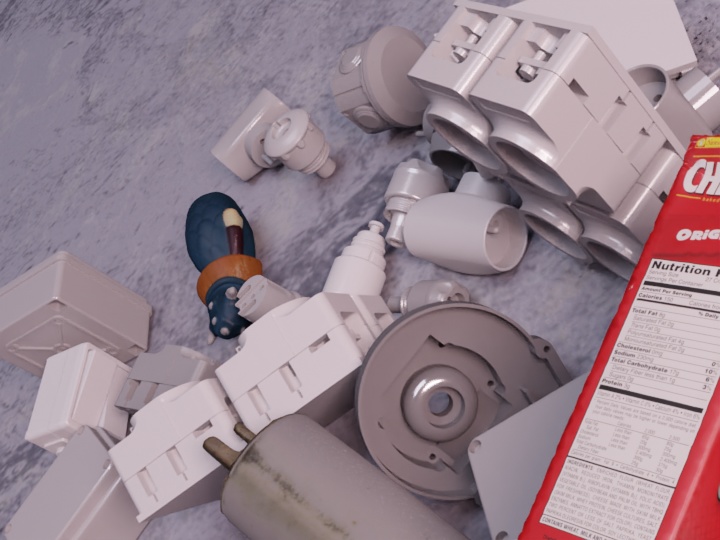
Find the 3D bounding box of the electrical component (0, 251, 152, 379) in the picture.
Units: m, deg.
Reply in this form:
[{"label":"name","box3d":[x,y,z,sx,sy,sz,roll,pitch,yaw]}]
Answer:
[{"label":"electrical component","box3d":[-0.260,0.048,0.952,0.109,0.109,0.056,-28,46,27]}]

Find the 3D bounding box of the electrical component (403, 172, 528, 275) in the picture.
[{"label":"electrical component","box3d":[0.079,-0.040,0.737,0.077,0.043,0.079,10,67,49]}]

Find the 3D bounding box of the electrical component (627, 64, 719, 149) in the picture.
[{"label":"electrical component","box3d":[0.194,-0.093,0.639,0.079,0.077,0.044,-40,39,13]}]

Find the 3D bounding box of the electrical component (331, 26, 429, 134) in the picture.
[{"label":"electrical component","box3d":[0.021,-0.149,0.857,0.051,0.080,0.080,-11,53,47]}]

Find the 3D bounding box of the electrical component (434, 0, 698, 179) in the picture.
[{"label":"electrical component","box3d":[0.136,-0.129,0.704,0.150,0.061,0.089,-18,62,14]}]

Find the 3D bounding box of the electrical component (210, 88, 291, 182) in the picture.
[{"label":"electrical component","box3d":[-0.088,-0.116,0.966,0.077,0.043,0.079,-49,38,1]}]

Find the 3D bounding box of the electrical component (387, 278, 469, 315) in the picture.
[{"label":"electrical component","box3d":[0.044,0.024,0.728,0.061,0.035,0.035,-2,58,47]}]

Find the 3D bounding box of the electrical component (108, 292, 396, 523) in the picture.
[{"label":"electrical component","box3d":[-0.064,0.086,0.713,0.186,0.105,0.060,-37,74,17]}]

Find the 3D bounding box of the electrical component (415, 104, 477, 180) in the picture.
[{"label":"electrical component","box3d":[0.073,-0.109,0.799,0.079,0.044,0.077,7,65,48]}]

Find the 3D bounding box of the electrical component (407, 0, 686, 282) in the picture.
[{"label":"electrical component","box3d":[0.120,-0.059,0.595,0.060,0.186,0.105,-54,38,-4]}]

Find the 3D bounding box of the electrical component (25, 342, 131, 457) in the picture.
[{"label":"electrical component","box3d":[-0.231,0.118,0.902,0.061,0.062,0.096,-22,46,32]}]

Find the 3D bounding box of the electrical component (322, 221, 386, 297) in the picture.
[{"label":"electrical component","box3d":[0.000,0.000,0.786,0.040,0.040,0.078,-4,57,43]}]

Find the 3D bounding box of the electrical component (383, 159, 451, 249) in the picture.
[{"label":"electrical component","box3d":[0.037,-0.046,0.784,0.043,0.043,0.062,3,63,46]}]

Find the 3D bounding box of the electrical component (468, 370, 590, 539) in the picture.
[{"label":"electrical component","box3d":[0.121,0.105,0.565,0.113,0.057,0.078,-34,40,20]}]

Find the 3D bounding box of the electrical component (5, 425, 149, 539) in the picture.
[{"label":"electrical component","box3d":[-0.213,0.186,0.832,0.113,0.057,0.078,-54,38,-4]}]

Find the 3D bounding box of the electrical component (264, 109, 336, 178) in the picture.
[{"label":"electrical component","box3d":[-0.046,-0.100,0.896,0.048,0.062,0.048,-26,44,28]}]

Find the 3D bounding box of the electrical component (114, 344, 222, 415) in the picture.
[{"label":"electrical component","box3d":[-0.139,0.095,0.839,0.089,0.050,0.055,1,61,45]}]

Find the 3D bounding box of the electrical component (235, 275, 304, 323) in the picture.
[{"label":"electrical component","box3d":[-0.067,0.029,0.822,0.040,0.046,0.040,-27,46,32]}]
